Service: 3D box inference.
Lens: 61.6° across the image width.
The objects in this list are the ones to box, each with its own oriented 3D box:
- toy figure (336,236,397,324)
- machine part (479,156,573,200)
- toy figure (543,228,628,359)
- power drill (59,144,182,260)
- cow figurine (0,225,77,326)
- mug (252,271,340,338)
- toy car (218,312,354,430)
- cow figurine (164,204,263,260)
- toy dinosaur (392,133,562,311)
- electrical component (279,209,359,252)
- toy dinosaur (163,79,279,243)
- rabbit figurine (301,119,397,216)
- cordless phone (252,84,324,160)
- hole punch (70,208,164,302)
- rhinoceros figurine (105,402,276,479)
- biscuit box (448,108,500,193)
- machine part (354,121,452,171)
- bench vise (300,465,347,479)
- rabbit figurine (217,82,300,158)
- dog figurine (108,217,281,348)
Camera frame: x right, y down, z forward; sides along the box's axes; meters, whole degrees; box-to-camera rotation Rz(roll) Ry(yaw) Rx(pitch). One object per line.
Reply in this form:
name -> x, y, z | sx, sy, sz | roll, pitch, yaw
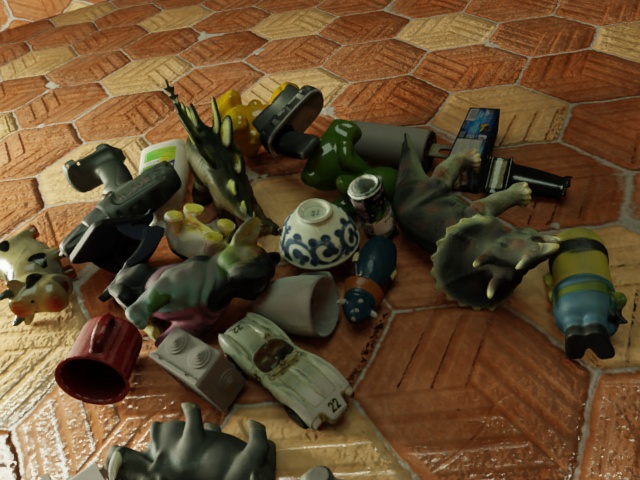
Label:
toy figure -> 0.069, 0.061, 0.760 | 0.064, 0.057, 0.154 | 5, 46, 26
machine part -> 0.339, -0.097, 0.887 | 0.139, 0.039, 0.084 | 10, 73, 15
toy figure -> 0.333, 0.061, 0.676 | 0.082, 0.089, 0.180 | 11, 41, 13
power drill -> -0.373, -0.081, 0.931 | 0.232, 0.085, 0.208 | -36, 43, -20
cow figurine -> -0.465, 0.058, 0.861 | 0.195, 0.085, 0.127 | 26, 46, 33
mug -> -0.034, 0.080, 0.743 | 0.107, 0.080, 0.109 | -2, 41, 28
toy car -> -0.047, 0.159, 0.669 | 0.202, 0.056, 0.073 | 28, 53, 37
cow figurine -> -0.167, 0.017, 0.848 | 0.167, 0.098, 0.068 | 27, 36, 18
toy dinosaur -> 0.186, -0.038, 0.803 | 0.192, 0.131, 0.405 | -25, 39, -19
electrical component -> -0.002, -0.003, 0.856 | 0.119, 0.047, 0.075 | -14, 40, -4
toy dinosaur -> -0.189, -0.147, 0.955 | 0.105, 0.198, 0.472 | -25, 43, -21
rabbit figurine -> 0.065, -0.113, 0.924 | 0.170, 0.121, 0.159 | 25, 44, 16
cordless phone -> -0.030, -0.207, 0.959 | 0.146, 0.088, 0.184 | -48, 31, -6
hole punch -> -0.303, 0.024, 0.838 | 0.092, 0.142, 0.116 | 51, 33, 12
rhinoceros figurine -> -0.138, 0.244, 0.584 | 0.190, 0.073, 0.112 | 3, 52, 13
biscuit box -> 0.281, -0.170, 0.981 | 0.059, 0.062, 0.203 | 10, 43, 23
machine part -> 0.128, -0.179, 1.015 | 0.244, 0.079, 0.079 | 13, 45, 25
bench vise -> 0.023, 0.276, 0.390 | 0.129, 0.240, 0.224 | -8, 24, 8
rabbit figurine -> -0.102, -0.237, 1.074 | 0.173, 0.162, 0.122 | -33, 39, 7
dog figurine -> -0.165, 0.054, 0.753 | 0.219, 0.108, 0.192 | -38, 34, -18
